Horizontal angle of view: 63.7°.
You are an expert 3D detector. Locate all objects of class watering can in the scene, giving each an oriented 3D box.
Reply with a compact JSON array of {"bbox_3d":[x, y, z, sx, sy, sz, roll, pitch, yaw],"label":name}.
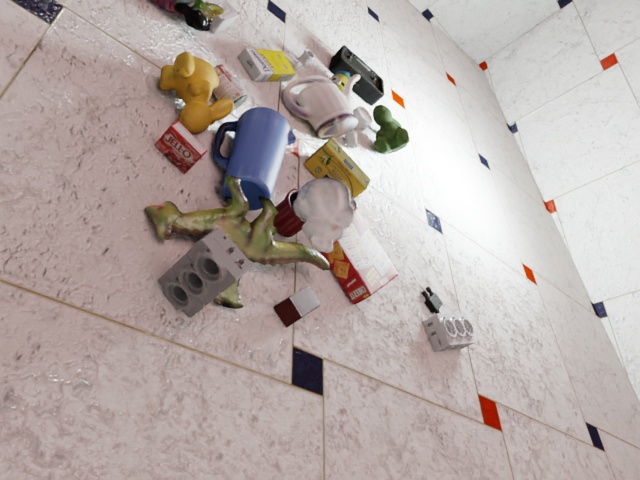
[{"bbox_3d":[0.045,-0.433,1.624,0.351,0.102,0.226,-21,75,-36],"label":"watering can"}]

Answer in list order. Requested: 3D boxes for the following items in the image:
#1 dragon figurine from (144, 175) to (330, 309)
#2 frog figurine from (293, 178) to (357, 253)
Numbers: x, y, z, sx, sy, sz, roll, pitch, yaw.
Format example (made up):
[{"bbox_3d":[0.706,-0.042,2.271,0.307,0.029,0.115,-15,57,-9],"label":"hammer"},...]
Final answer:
[{"bbox_3d":[-0.159,0.029,1.044,0.407,0.120,0.248,36,55,-19],"label":"dragon figurine"},{"bbox_3d":[0.003,-0.057,1.125,0.137,0.120,0.163,20,48,7],"label":"frog figurine"}]
